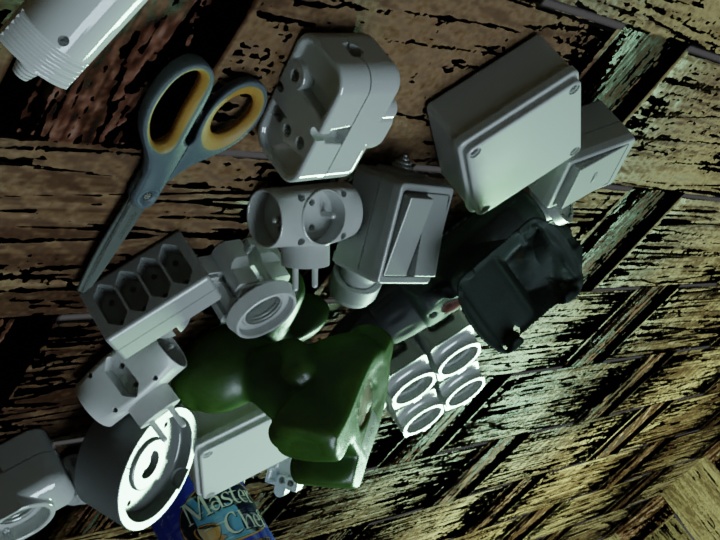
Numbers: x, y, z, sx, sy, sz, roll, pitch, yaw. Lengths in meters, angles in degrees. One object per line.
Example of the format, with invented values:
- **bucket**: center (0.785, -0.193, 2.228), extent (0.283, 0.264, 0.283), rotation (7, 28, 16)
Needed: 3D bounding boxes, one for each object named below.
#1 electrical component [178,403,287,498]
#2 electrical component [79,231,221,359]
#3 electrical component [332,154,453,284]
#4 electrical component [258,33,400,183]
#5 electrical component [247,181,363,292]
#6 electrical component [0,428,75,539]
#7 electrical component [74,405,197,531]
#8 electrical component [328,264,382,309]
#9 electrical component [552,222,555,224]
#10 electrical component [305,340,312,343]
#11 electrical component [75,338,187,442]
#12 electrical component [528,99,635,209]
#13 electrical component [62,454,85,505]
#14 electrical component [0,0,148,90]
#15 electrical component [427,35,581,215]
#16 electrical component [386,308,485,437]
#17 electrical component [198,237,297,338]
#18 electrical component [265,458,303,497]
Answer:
- **electrical component**: center (-0.114, 0.149, 1.004), extent (0.109, 0.056, 0.108), rotation (-24, 151, -21)
- **electrical component**: center (-0.146, 0.026, 0.780), extent (0.083, 0.047, 0.075), rotation (-33, 155, -7)
- **electrical component**: center (0.030, -0.040, 0.829), extent (0.062, 0.061, 0.096), rotation (1, 108, -45)
- **electrical component**: center (-0.018, -0.106, 0.704), extent (0.059, 0.053, 0.095), rotation (-10, 144, -40)
- **electrical component**: center (-0.040, -0.024, 0.798), extent (0.077, 0.044, 0.079), rotation (-9, 105, -41)
- **electrical component**: center (-0.281, 0.179, 0.857), extent (0.095, 0.059, 0.053), rotation (-28, 152, -14)
- **electrical component**: center (-0.191, 0.154, 0.894), extent (0.108, 0.060, 0.108), rotation (-50, 150, -43)
- **electrical component**: center (0.000, 0.000, 0.907), extent (0.045, 0.045, 0.055), rotation (-17, 148, -32)
- **electrical component**: center (0.159, -0.033, 1.036), extent (0.066, 0.048, 0.055), rotation (2, 128, -51)
- **electrical component**: center (-0.040, 0.098, 0.990), extent (0.040, 0.078, 0.040), rotation (-25, 137, -26)
- **electrical component**: center (-0.167, 0.096, 0.834), extent (0.077, 0.079, 0.043), rotation (-38, 174, 6)
- **electrical component**: center (0.195, -0.102, 0.948), extent (0.096, 0.061, 0.061), rotation (-21, 150, -26)
- **electrical component**: center (-0.234, 0.181, 0.933), extent (0.043, 0.043, 0.062), rotation (-45, 153, 18)
- **electrical component**: center (-0.145, -0.126, 0.538), extent (0.081, 0.043, 0.043), rotation (-43, 152, 15)
- **electrical component**: center (0.115, -0.112, 0.846), extent (0.109, 0.056, 0.108), rotation (-33, 153, -5)
- **electrical component**: center (0.070, 0.106, 1.140), extent (0.105, 0.060, 0.186), rotation (-32, 153, -7)
- **electrical component**: center (-0.085, 0.014, 0.819), extent (0.078, 0.057, 0.058), rotation (-11, 144, -40)
- **electrical component**: center (-0.069, 0.204, 1.147), extent (0.055, 0.048, 0.066), rotation (-7, 111, -69)
